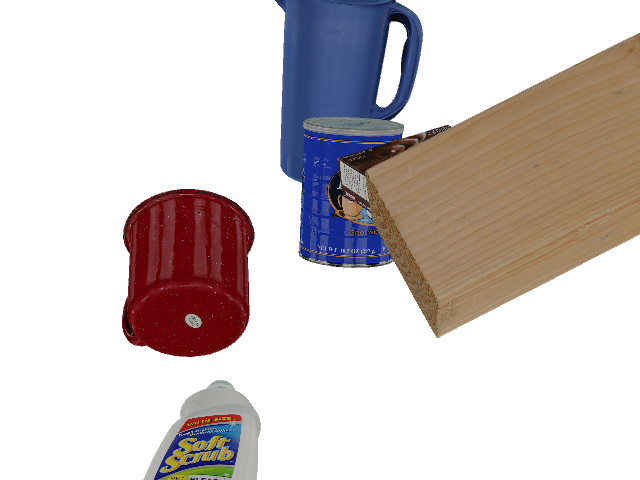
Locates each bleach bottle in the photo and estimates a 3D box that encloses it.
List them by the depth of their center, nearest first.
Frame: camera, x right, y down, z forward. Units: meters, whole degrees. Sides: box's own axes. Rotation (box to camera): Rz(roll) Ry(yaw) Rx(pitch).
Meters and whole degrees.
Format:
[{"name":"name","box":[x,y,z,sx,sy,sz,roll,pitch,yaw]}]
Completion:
[{"name":"bleach bottle","box":[-0.106,0.197,0.923,0.102,0.068,0.251,-2,23,1]}]

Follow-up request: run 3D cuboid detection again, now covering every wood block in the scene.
[{"name":"wood block","box":[0.139,-0.036,0.635,0.206,0.091,0.090,-27,-19,-3]}]

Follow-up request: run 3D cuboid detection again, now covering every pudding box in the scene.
[{"name":"pudding box","box":[0.084,-0.054,0.873,0.113,0.039,0.090,-20,27,-19]}]

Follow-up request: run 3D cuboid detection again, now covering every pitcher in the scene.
[{"name":"pitcher","box":[0.023,-0.192,1.314,0.144,0.243,0.149,-9,29,-28]}]

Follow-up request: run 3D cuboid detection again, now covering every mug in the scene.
[{"name":"mug","box":[-0.099,0.032,0.739,0.117,0.081,0.093,-35,-50,28]}]

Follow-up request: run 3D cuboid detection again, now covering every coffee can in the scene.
[{"name":"coffee can","box":[0.031,-0.052,1.101,0.103,0.140,0.103,2,13,-1]}]
